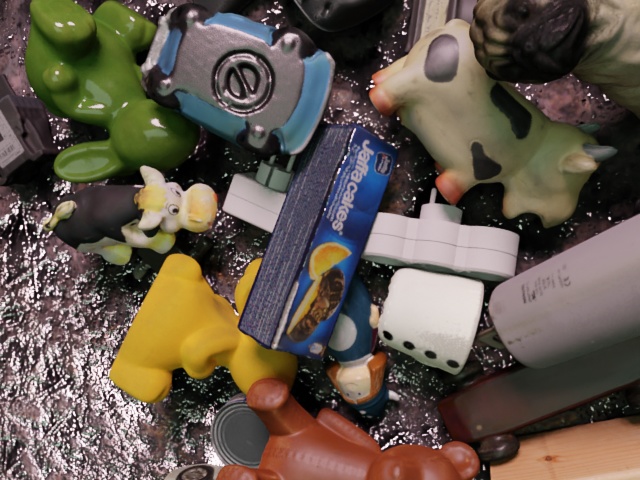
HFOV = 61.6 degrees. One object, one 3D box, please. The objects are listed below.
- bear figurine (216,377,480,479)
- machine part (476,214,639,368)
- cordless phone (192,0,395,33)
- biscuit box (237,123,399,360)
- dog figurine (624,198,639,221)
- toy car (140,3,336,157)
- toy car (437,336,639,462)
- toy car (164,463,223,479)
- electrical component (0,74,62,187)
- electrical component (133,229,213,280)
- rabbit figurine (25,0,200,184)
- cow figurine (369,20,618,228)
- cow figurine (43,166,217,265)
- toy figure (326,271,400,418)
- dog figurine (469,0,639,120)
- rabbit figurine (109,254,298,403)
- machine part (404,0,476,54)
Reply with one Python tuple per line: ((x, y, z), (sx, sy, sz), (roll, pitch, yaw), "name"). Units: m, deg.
((0.029, 0.204, 0.466), (0.196, 0.120, 0.131), (-2, 142, 32), "bear figurine")
((0.212, 0.033, 0.387), (0.079, 0.079, 0.243), (54, 134, 1), "machine part")
((-0.032, -0.233, 0.484), (0.184, 0.089, 0.146), (-32, 91, 29), "cordless phone")
((-0.001, -0.001, 0.474), (0.063, 0.059, 0.202), (16, 85, 51), "biscuit box")
((0.341, 0.025, 0.400), (0.192, 0.108, 0.219), (-18, 91, 21), "dog figurine")
((-0.070, -0.136, 0.484), (0.162, 0.103, 0.109), (19, 93, 2), "toy car")
((0.205, 0.127, 0.480), (0.202, 0.053, 0.089), (-30, 75, 18), "toy car")
((-0.080, 0.288, 0.584), (0.202, 0.056, 0.073), (-2, 92, 14), "toy car")
((-0.341, -0.127, 0.591), (0.075, 0.048, 0.119), (-26, 93, 17), "electrical component")
((-0.160, 0.019, 0.578), (0.063, 0.021, 0.094), (45, 106, 4), "electrical component")
((-0.199, -0.123, 0.514), (0.170, 0.121, 0.159), (43, 113, 7), "rabbit figurine")
((0.145, -0.089, 0.440), (0.127, 0.085, 0.194), (-34, 106, 29), "cow figurine")
((-0.183, -0.028, 0.516), (0.167, 0.098, 0.068), (-14, 68, 31), "cow figurine")
((0.031, 0.106, 0.525), (0.064, 0.058, 0.154), (-5, 101, 54), "toy figure")
((0.203, -0.129, 0.379), (0.191, 0.172, 0.121), (-2, 61, 14), "dog figurine")
((-0.094, 0.093, 0.542), (0.173, 0.122, 0.162), (31, 96, -6), "rabbit figurine")
((0.144, -0.189, 0.455), (0.139, 0.039, 0.084), (6, 92, 16), "machine part")
